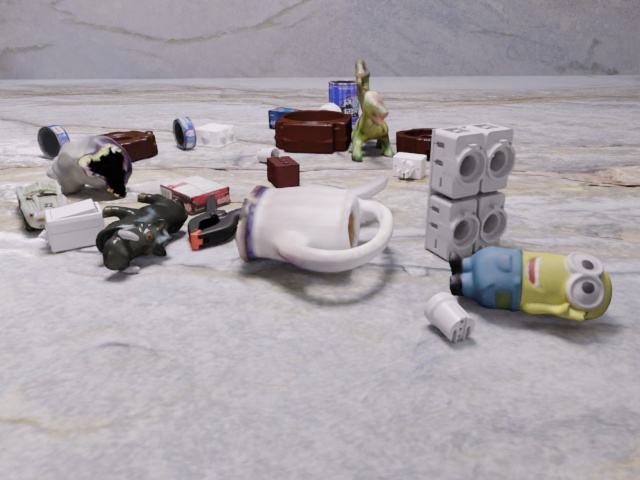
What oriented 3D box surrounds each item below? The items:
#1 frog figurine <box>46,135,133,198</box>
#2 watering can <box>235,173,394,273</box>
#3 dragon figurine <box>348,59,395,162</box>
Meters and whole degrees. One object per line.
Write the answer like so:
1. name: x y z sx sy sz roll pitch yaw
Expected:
1. frog figurine: -0.470 -0.150 1.051 0.159 0.124 0.136 6 -11 36
2. watering can: 0.002 -0.040 0.794 0.224 0.102 0.354 3 24 10
3. dragon figurine: 0.124 -0.343 1.331 0.122 0.238 0.418 -6 25 -1
